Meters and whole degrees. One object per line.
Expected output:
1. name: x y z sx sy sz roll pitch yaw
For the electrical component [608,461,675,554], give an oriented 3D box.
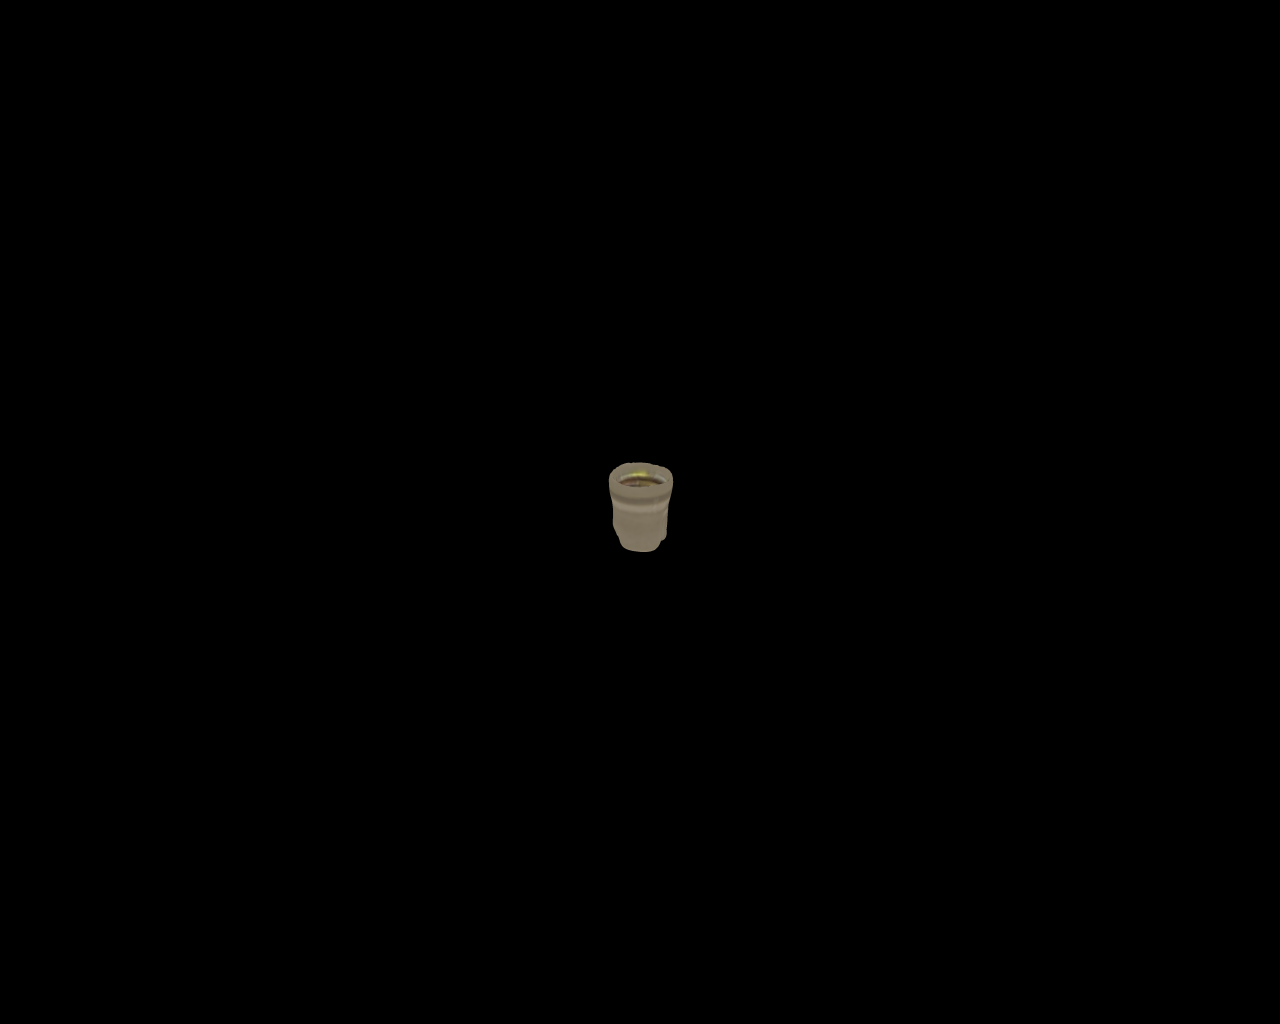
1. electrical component: 0.001 -0.003 0.650 0.040 0.046 0.040 0 25 0
